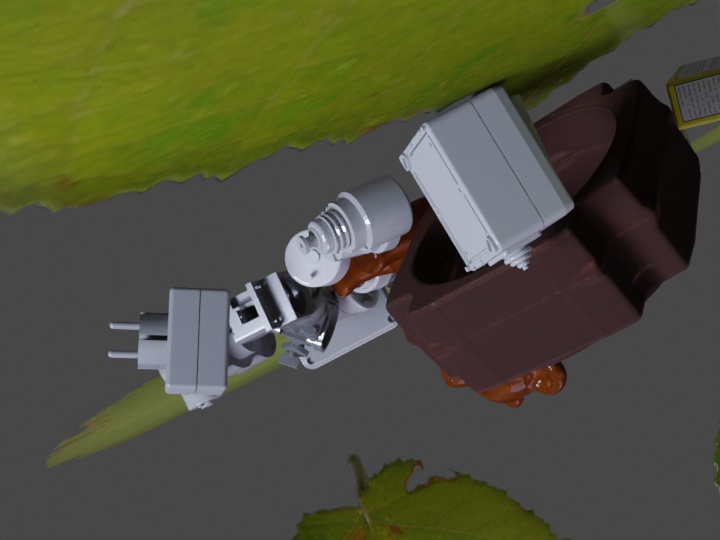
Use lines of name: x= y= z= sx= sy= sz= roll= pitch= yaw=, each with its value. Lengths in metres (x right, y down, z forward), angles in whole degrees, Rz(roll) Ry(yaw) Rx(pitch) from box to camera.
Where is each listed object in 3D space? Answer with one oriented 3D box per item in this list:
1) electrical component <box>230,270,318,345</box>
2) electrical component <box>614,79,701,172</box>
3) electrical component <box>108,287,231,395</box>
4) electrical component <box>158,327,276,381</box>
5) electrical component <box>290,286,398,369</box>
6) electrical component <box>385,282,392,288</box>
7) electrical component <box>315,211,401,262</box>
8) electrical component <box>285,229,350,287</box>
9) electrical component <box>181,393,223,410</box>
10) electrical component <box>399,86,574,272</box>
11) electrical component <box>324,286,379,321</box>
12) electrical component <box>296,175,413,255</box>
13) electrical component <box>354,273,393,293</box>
electrical component: x=-0.078 y=0.031 z=0.893 sx=0.064 sy=0.042 sz=0.081 roll=-26 pitch=175 yaw=20
electrical component: x=0.190 y=-0.078 z=0.886 sx=0.150 sy=0.061 sz=0.089 roll=-31 pitch=146 yaw=32
electrical component: x=-0.126 y=0.047 z=0.706 sx=0.077 sy=0.065 sz=0.047 roll=3 pitch=169 yaw=-10
electrical component: x=-0.115 y=0.065 z=0.971 sx=0.074 sy=0.052 sz=0.138 roll=-30 pitch=174 yaw=25
electrical component: x=-0.023 y=0.047 z=1.133 sx=0.113 sy=0.078 sz=0.057 roll=-27 pitch=178 yaw=-2
electrical component: x=0.040 y=-0.005 z=1.131 sx=0.048 sy=0.048 sz=0.062 roll=-28 pitch=168 yaw=2
electrical component: x=-0.002 y=-0.027 z=0.716 sx=0.046 sy=0.040 sz=0.040 roll=-18 pitch=171 yaw=-31
electrical component: x=-0.027 y=-0.008 z=0.764 sx=0.040 sy=0.040 sz=0.078 roll=-28 pitch=175 yaw=9
electrical component: x=-0.156 y=0.098 z=1.003 sx=0.044 sy=0.065 sz=0.044 roll=-26 pitch=173 yaw=-3
electrical component: x=0.076 y=-0.046 z=0.604 sx=0.061 sy=0.096 sz=0.061 roll=-29 pitch=175 yaw=-14
electrical component: x=-0.018 y=0.019 z=1.022 sx=0.047 sy=0.055 sz=0.055 roll=-26 pitch=176 yaw=32
electrical component: x=-0.003 y=-0.030 z=0.670 sx=0.078 sy=0.040 sz=0.040 roll=-25 pitch=174 yaw=-24
electrical component: x=0.000 y=0.000 z=0.973 sx=0.043 sy=0.043 sz=0.062 roll=-31 pitch=172 yaw=33
